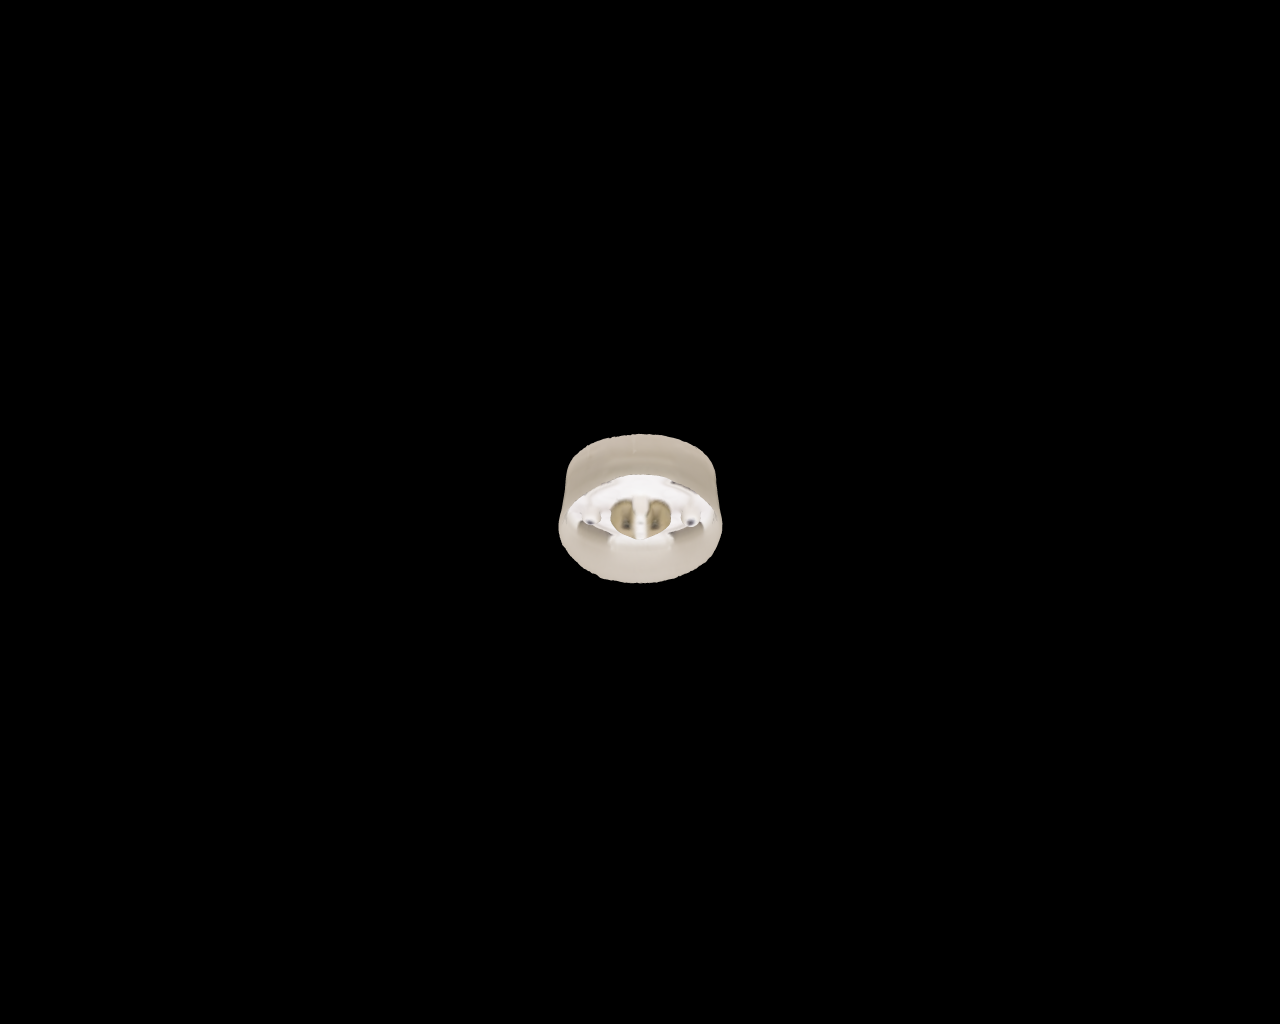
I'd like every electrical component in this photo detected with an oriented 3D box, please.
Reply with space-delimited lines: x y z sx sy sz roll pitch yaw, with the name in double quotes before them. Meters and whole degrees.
"electrical component" 0.001 -0.003 0.650 0.099 0.064 0.099 0 -28 0
